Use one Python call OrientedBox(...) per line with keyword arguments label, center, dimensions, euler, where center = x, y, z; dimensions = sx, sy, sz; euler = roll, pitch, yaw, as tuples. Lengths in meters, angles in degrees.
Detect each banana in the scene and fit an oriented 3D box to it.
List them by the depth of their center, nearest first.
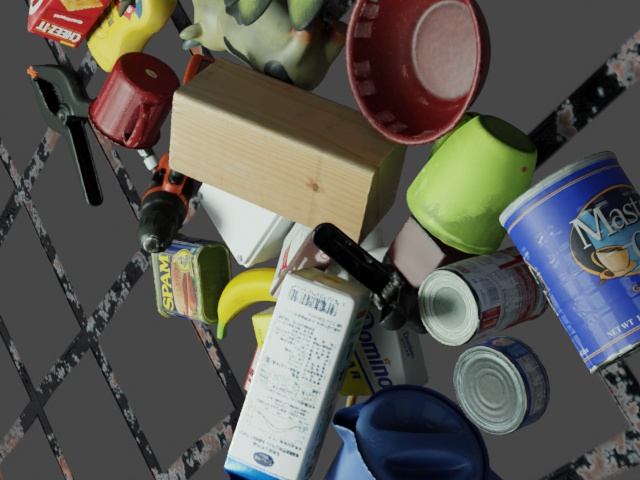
OrientedBox(label="banana", center=(-0.055, 0.063, 1.187), dimensions=(0.198, 0.037, 0.069), euler=(-16, 96, 47))

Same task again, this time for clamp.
OrientedBox(label="clamp", center=(0.057, 0.039, 0.960), dimensions=(0.039, 0.171, 0.120), euler=(-39, 69, 10))
OrientedBox(label="clamp", center=(-0.329, -0.157, 1.426), dimensions=(0.210, 0.036, 0.165), euler=(43, 127, 29))

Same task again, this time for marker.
OrientedBox(label="marker", center=(-0.219, -0.117, 1.318), dimensions=(0.020, 0.020, 0.121), euler=(-36, 83, 47))

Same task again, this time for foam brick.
OrientedBox(label="foam brick", center=(0.110, 0.006, 0.956), dimensions=(0.051, 0.078, 0.053), euler=(51, 131, 26))

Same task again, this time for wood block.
OrientedBox(label="wood block", center=(-0.032, -0.085, 1.013), dimensions=(0.206, 0.090, 0.091), euler=(24, 131, 16))

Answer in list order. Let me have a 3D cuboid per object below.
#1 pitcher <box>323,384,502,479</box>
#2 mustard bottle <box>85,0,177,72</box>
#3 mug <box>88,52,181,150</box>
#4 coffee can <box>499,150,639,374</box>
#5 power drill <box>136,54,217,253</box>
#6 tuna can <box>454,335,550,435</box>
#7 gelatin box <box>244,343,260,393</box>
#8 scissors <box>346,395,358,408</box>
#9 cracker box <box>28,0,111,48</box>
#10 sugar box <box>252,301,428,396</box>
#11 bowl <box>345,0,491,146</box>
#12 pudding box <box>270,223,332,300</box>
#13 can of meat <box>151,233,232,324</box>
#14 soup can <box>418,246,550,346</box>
OrientedBox(label="pitcher", center=(0.067, 0.265, 1.046), dimensions=(0.149, 0.144, 0.243), euler=(58, 143, 29))
OrientedBox(label="mustard bottle", center=(-0.211, -0.282, 1.244), dimensions=(0.192, 0.058, 0.096), euler=(-36, 65, 46))
OrientedBox(label="mug", center=(-0.215, -0.159, 1.253), dimensions=(0.082, 0.093, 0.117), euler=(-54, 29, 36))
OrientedBox(label="coffee can", center=(0.217, 0.017, 0.821), dimensions=(0.103, 0.102, 0.140), euler=(-44, 68, 45))
OrientedBox(label="power drill", center=(-0.149, -0.095, 1.167), dimensions=(0.184, 0.057, 0.188), euler=(-88, 21, -57))
OrientedBox(label="tuna can", center=(0.163, 0.132, 0.966), dimensions=(0.086, 0.033, 0.086), euler=(17, 113, 44))
OrientedBox(label="gelatin box", center=(-0.044, 0.156, 1.207), dimensions=(0.073, 0.030, 0.089), euler=(41, 128, 31))
OrientedBox(label="scissors", center=(0.046, 0.240, 1.140), dimensions=(0.096, 0.016, 0.202), euler=(35, 125, 37))
OrientedBox(label="cracker box", center=(-0.265, -0.351, 1.229), dimensions=(0.214, 0.072, 0.164), euler=(-35, 48, 47))
OrientedBox(label="sugar box", center=(0.018, 0.110, 1.085), dimensions=(0.177, 0.048, 0.093), euler=(-8, 100, 39))
OrientedBox(label="bowl", center=(0.096, -0.165, 0.936), dimensions=(0.162, 0.055, 0.162), euler=(14, 109, 47))
OrientedBox(label="pudding box", center=(-0.007, 0.001, 1.078), dimensions=(0.039, 0.090, 0.114), euler=(26, 131, -11))
OrientedBox(label="can of meat", center=(-0.150, 0.047, 1.274), dimensions=(0.084, 0.057, 0.102), euler=(8, 107, 44))
OrientedBox(label="soup can", center=(0.142, 0.047, 0.914), dimensions=(0.069, 0.102, 0.068), euler=(16, 112, 45))
